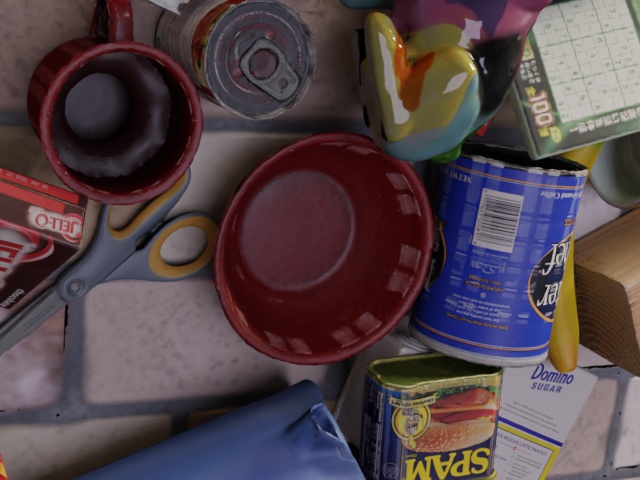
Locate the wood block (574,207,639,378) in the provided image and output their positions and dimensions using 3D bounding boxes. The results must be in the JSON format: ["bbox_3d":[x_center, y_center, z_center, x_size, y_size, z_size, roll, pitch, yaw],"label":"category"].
[{"bbox_3d":[0.305,0.015,0.858,0.206,0.090,0.091,-26,115,-16],"label":"wood block"}]

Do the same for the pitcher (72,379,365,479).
[{"bbox_3d":[-0.092,0.200,0.716,0.242,0.145,0.149,-18,100,-16],"label":"pitcher"}]

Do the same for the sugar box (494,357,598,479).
[{"bbox_3d":[0.141,0.165,0.854,0.093,0.048,0.176,27,90,-29],"label":"sugar box"}]

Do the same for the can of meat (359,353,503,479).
[{"bbox_3d":[0.077,0.127,0.747,0.102,0.058,0.084,-3,105,-24],"label":"can of meat"}]

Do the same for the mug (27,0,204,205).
[{"bbox_3d":[-0.125,-0.087,0.625,0.093,0.082,0.117,-5,109,-24],"label":"mug"}]

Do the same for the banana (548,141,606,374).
[{"bbox_3d":[0.182,0.000,0.806,0.037,0.070,0.198,0,108,-16],"label":"banana"}]

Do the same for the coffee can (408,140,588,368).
[{"bbox_3d":[0.125,0.007,0.762,0.102,0.103,0.140,3,105,-26],"label":"coffee can"}]

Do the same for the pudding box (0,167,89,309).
[{"bbox_3d":[-0.195,-0.004,0.604,0.089,0.114,0.039,21,60,-28],"label":"pudding box"}]

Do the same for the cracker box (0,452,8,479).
[{"bbox_3d":[-0.247,0.210,0.615,0.072,0.164,0.214,17,98,-27],"label":"cracker box"}]

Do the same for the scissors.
[{"bbox_3d":[-0.140,0.033,0.694,0.096,0.016,0.202,38,88,-30],"label":"scissors"}]

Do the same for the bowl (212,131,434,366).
[{"bbox_3d":[-0.005,0.001,0.725,0.161,0.055,0.162,-8,110,-23],"label":"bowl"}]

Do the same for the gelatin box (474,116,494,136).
[{"bbox_3d":[0.103,-0.129,0.750,0.073,0.030,0.089,28,93,-28],"label":"gelatin box"}]

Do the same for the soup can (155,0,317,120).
[{"bbox_3d":[-0.053,-0.114,0.638,0.068,0.102,0.068,-8,109,-23],"label":"soup can"}]

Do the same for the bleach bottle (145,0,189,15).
[{"bbox_3d":[-0.050,-0.250,0.590,0.102,0.068,0.251,19,98,-35],"label":"bleach bottle"}]

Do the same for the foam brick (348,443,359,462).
[{"bbox_3d":[0.045,0.195,0.799,0.051,0.078,0.053,19,96,-28],"label":"foam brick"}]
